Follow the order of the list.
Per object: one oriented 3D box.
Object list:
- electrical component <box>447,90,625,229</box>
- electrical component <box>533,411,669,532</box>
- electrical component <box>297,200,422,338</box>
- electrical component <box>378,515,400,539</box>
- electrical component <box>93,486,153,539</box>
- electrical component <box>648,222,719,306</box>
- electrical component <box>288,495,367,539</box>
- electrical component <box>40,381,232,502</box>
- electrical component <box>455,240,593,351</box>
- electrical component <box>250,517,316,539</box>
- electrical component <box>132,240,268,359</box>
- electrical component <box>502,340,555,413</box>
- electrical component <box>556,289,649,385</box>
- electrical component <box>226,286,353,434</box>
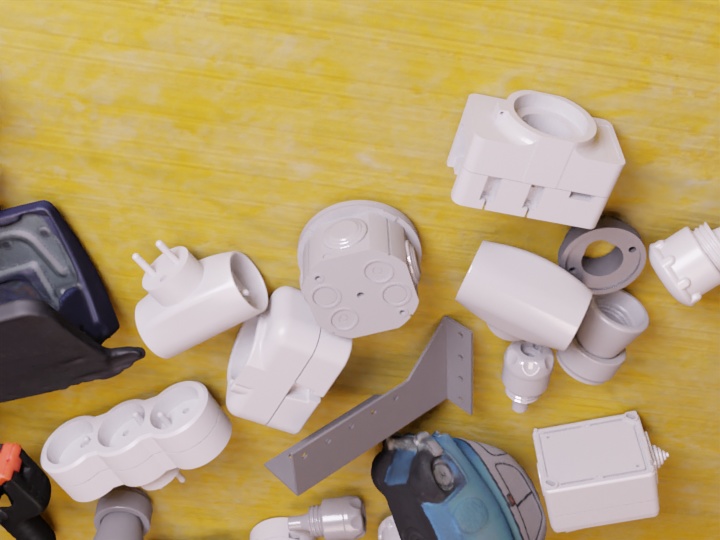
[{"bbox_3d":[0.103,-0.067,0.631,0.089,0.050,0.055,10,129,-9],"label":"electrical component"},{"bbox_3d":[0.184,0.153,0.808,0.096,0.061,0.061,-11,128,8],"label":"electrical component"},{"bbox_3d":[0.000,0.000,0.684,0.080,0.051,0.080,-1,129,-1],"label":"electrical component"},{"bbox_3d":[0.039,0.230,0.866,0.048,0.062,0.048,-1,130,-1],"label":"electrical component"},{"bbox_3d":[-0.187,0.204,0.843,0.045,0.055,0.045,-1,129,-1],"label":"electrical component"},{"bbox_3d":[0.220,-0.010,0.687,0.062,0.048,0.048,-35,123,16],"label":"electrical component"},{"bbox_3d":[-0.027,0.199,0.858,0.061,0.035,0.035,-8,129,8],"label":"electrical component"},{"bbox_3d":[-0.156,0.136,0.790,0.138,0.052,0.073,-19,128,14],"label":"electrical component"},{"bbox_3d":[0.104,0.023,0.706,0.077,0.043,0.079,25,158,6],"label":"electrical component"},{"bbox_3d":[-0.064,0.238,0.880,0.055,0.047,0.055,-1,130,-1],"label":"electrical component"},{"bbox_3d":[-0.113,0.011,0.694,0.077,0.044,0.079,-26,125,19],"label":"electrical component"},{"bbox_3d":[0.117,0.077,0.761,0.035,0.035,0.061,1,132,-2],"label":"electrical component"},{"bbox_3d":[0.163,0.045,0.729,0.045,0.045,0.055,14,128,-13],"label":"electrical component"},{"bbox_3d":[-0.052,0.060,0.729,0.059,0.053,0.095,21,126,-18],"label":"electrical component"}]
